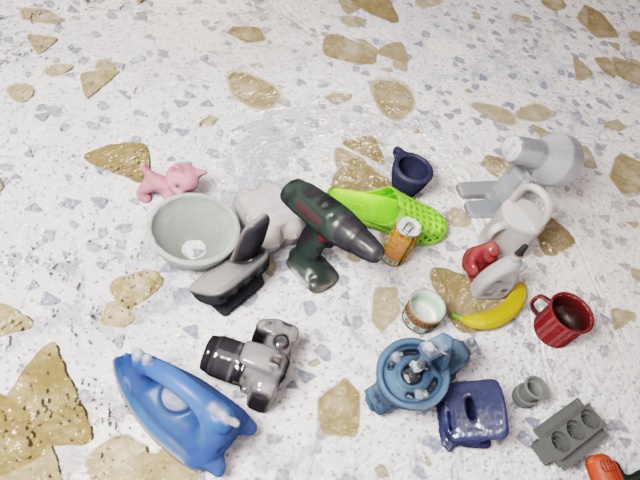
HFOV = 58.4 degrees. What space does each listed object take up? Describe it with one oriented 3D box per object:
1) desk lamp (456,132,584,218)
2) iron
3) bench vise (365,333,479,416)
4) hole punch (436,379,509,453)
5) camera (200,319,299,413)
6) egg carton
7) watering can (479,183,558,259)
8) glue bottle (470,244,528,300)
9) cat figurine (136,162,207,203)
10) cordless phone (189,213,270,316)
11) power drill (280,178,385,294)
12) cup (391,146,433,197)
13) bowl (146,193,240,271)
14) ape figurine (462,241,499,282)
[{"bbox_3d":[0.445,-0.148,1.275,0.204,0.213,0.118,-4,56,-18],"label":"desk lamp"},{"bbox_3d":[-0.218,0.230,0.858,0.258,0.141,0.119,33,53,10],"label":"iron"},{"bbox_3d":[0.180,0.191,0.948,0.121,0.219,0.208,41,55,16],"label":"bench vise"},{"bbox_3d":[0.256,0.296,0.974,0.101,0.091,0.108,7,53,-10],"label":"hole punch"},{"bbox_3d":[-0.117,0.188,0.942,0.137,0.101,0.143,20,52,-1],"label":"camera"},{"bbox_3d":[-0.103,-0.047,1.138,0.107,0.069,0.150,-23,63,-28],"label":"egg carton"},{"bbox_3d":[0.425,-0.046,1.206,0.100,0.194,0.173,38,54,14],"label":"watering can"},{"bbox_3d":[0.363,0.060,1.124,0.078,0.173,0.037,2,54,-14],"label":"glue bottle"},{"bbox_3d":[-0.288,-0.117,1.108,0.128,0.117,0.067,16,52,-3],"label":"cat figurine"},{"bbox_3d":[-0.150,0.033,0.993,0.094,0.185,0.148,36,54,12],"label":"cordless phone"},{"bbox_3d":[0.010,0.004,1.044,0.076,0.208,0.229,-33,68,-32],"label":"power drill"},{"bbox_3d":[0.186,-0.141,1.272,0.092,0.095,0.117,-18,61,-26],"label":"cup"},{"bbox_3d":[-0.235,-0.004,1.066,0.167,0.074,0.167,8,53,-10],"label":"bowl"},{"bbox_3d":[0.339,0.037,1.186,0.078,0.092,0.076,-4,56,-18],"label":"ape figurine"}]
